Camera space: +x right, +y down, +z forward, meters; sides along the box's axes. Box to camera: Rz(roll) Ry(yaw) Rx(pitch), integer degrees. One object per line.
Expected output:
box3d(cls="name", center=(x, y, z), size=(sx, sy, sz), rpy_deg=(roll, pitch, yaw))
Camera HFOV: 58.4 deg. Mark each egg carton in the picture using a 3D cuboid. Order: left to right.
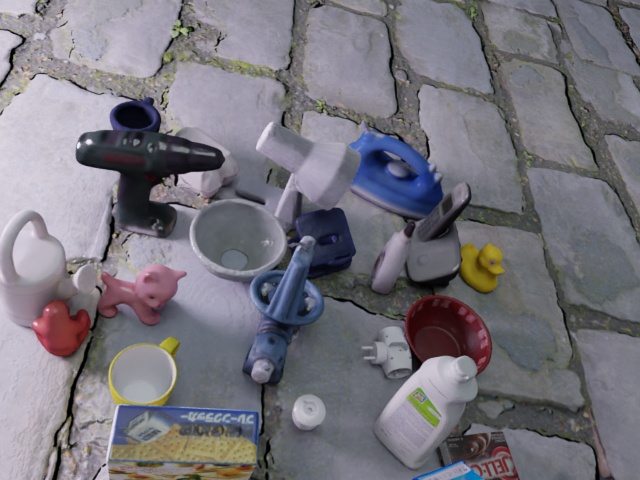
box3d(cls="egg carton", center=(-0.236, -0.152, 1.103), size=(0.150, 0.069, 0.107), rpy_deg=(36, 51, 10))

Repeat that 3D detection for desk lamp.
box3d(cls="desk lamp", center=(-0.049, -0.108, 1.038), size=(0.203, 0.213, 0.118), rpy_deg=(18, 50, -4))

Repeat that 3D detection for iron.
box3d(cls="iron", center=(0.168, -0.143, 1.184), size=(0.258, 0.141, 0.119), rpy_deg=(28, 50, 4))

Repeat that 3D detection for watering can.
box3d(cls="watering can", center=(-0.408, 0.035, 0.819), size=(0.173, 0.194, 0.101), rpy_deg=(3, 52, -16))

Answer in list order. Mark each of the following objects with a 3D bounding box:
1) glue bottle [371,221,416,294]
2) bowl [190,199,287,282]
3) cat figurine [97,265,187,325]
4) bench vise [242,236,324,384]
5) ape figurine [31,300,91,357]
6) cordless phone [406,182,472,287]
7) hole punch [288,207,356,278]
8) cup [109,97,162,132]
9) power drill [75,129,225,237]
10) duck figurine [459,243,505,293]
box3d(cls="glue bottle", center=(0.136, 0.022, 1.024), size=(0.037, 0.173, 0.078), rpy_deg=(15, 50, -7))
box3d(cls="bowl", center=(-0.146, 0.013, 1.002), size=(0.167, 0.074, 0.167), rpy_deg=(9, 51, -11))
box3d(cls="cat figurine", center=(-0.275, 0.073, 0.884), size=(0.128, 0.117, 0.067), rpy_deg=(10, 51, -10))
box3d(cls="bench vise", center=(-0.044, 0.109, 0.866), size=(0.122, 0.219, 0.207), rpy_deg=(6, 52, -14))
box3d(cls="ape figurine", center=(-0.377, 0.120, 0.830), size=(0.078, 0.092, 0.076), rpy_deg=(7, 52, -13))
box3d(cls="cordless phone", center=(0.231, -0.009, 1.073), size=(0.094, 0.185, 0.147), rpy_deg=(7, 51, -13))
box3d(cls="hole punch", center=(0.010, 0.004, 1.050), size=(0.109, 0.091, 0.101), rpy_deg=(-16, 60, -28))
box3d(cls="cup", center=(-0.347, -0.211, 1.096), size=(0.092, 0.095, 0.118), rpy_deg=(18, 50, -4))
box3d(cls="power drill", center=(-0.282, -0.099, 0.956), size=(0.230, 0.208, 0.075), rpy_deg=(12, 51, -9))
box3d(cls="duck figurine", center=(0.323, 0.041, 1.129), size=(0.078, 0.086, 0.104), rpy_deg=(-16, 60, -28))
